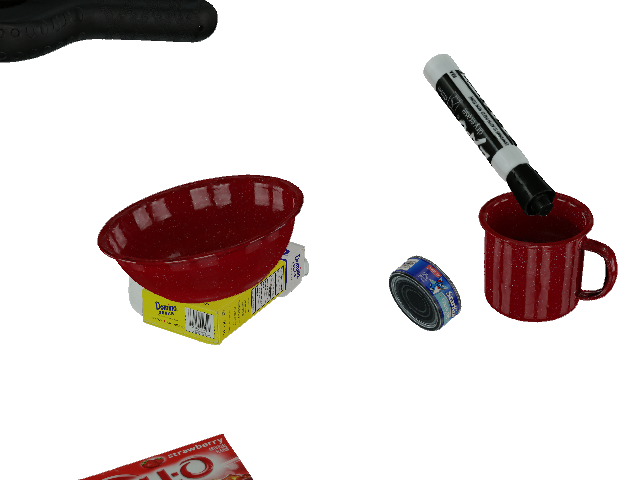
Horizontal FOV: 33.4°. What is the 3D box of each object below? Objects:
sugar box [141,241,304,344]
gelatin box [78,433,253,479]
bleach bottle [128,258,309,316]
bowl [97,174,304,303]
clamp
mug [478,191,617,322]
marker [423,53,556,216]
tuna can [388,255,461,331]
[{"bbox_3d":[-0.098,0.043,1.119,0.093,0.048,0.176,15,31,24],"label":"sugar box"},{"bbox_3d":[-0.080,0.145,0.575,0.089,0.030,0.073,-14,27,-21],"label":"gelatin box"},{"bbox_3d":[-0.122,0.053,1.413,0.250,0.068,0.103,-12,28,-42],"label":"bleach bottle"},{"bbox_3d":[-0.087,0.004,0.830,0.162,0.055,0.162,-10,24,4],"label":"bowl"},{"bbox_3d":[-0.159,-0.139,0.625,0.171,0.039,0.120,-11,31,-28],"label":"clamp"},{"bbox_3d":[0.190,0.017,0.891,0.117,0.081,0.093,13,35,26],"label":"mug"},{"bbox_3d":[0.092,-0.058,0.585,0.020,0.121,0.020,-19,-36,-15],"label":"marker"},{"bbox_3d":[0.119,0.062,1.230,0.033,0.086,0.086,-38,17,-24],"label":"tuna can"}]
